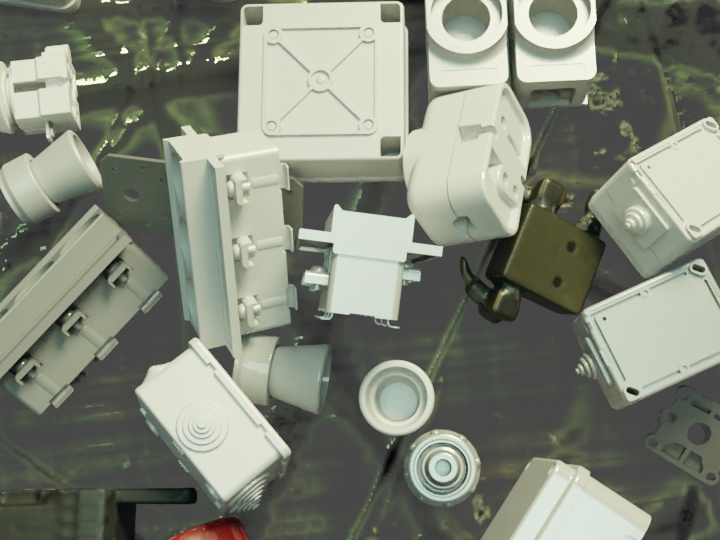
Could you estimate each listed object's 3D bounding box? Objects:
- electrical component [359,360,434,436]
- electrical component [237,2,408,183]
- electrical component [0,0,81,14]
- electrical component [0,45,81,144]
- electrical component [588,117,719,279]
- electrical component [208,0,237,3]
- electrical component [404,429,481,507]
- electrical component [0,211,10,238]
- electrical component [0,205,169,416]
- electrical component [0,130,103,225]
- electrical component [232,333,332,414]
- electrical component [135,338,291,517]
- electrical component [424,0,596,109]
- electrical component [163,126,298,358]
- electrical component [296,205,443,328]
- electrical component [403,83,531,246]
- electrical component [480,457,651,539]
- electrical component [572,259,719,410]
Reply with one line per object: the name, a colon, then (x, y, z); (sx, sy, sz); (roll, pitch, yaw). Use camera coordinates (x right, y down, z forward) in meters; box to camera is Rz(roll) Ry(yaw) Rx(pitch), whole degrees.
electrical component: (0.023, 0.080, 0.659); (0.044, 0.065, 0.044); (-1, 79, 4)
electrical component: (-0.023, -0.115, 0.703); (0.109, 0.056, 0.108); (0, 79, 4)
electrical component: (-0.225, -0.240, 0.739); (0.078, 0.057, 0.113); (9, 80, 5)
electrical component: (-0.221, -0.117, 0.723); (0.055, 0.048, 0.066); (-7, 79, -5)
electrical component: (0.189, -0.040, 0.659); (0.096, 0.061, 0.061); (-27, 75, -31)
electrical component: (-0.123, -0.251, 0.726); (0.052, 0.073, 0.138); (-37, 79, -4)
electrical component: (0.050, 0.120, 0.651); (0.048, 0.062, 0.048); (-1, 79, 4)
electrical component: (-0.277, -0.025, 0.700); (0.062, 0.061, 0.096); (31, 83, 9)
electrical component: (-0.184, 0.026, 0.679); (0.121, 0.079, 0.063); (-47, 111, -5)
electrical component: (-0.204, -0.060, 0.710); (0.055, 0.045, 0.045); (-28, 79, -2)
electrical component: (-0.049, 0.065, 0.677); (0.055, 0.045, 0.045); (8, 80, 6)
electrical component: (-0.089, 0.098, 0.647); (0.048, 0.099, 0.099); (-38, 79, -17)
electrical component: (0.095, -0.204, 0.710); (0.105, 0.060, 0.186); (-2, 79, 3)
electrical component: (-0.078, -0.020, 0.655); (0.063, 0.078, 0.121); (-12, 118, -19)
electrical component: (0.000, 0.000, 0.643); (0.079, 0.121, 0.063); (7, 88, -4)
electrical component: (0.065, -0.064, 0.667); (0.059, 0.053, 0.095); (-8, 50, 30)
electrical component: (0.112, 0.153, 0.616); (0.057, 0.113, 0.078); (33, 83, 6)
electrical component: (0.175, 0.044, 0.658); (0.096, 0.061, 0.061); (-24, 78, -2)
